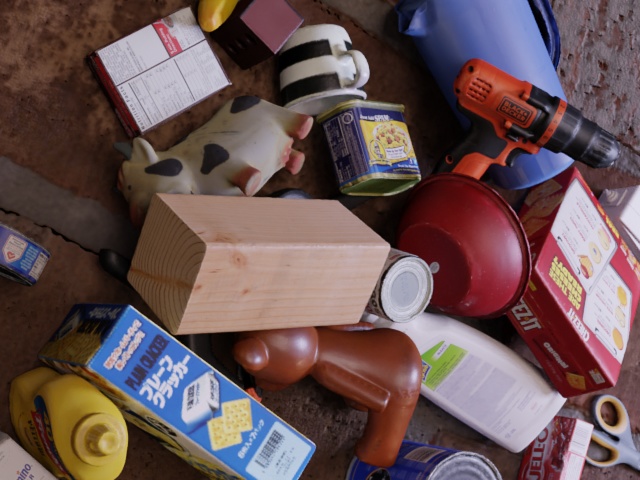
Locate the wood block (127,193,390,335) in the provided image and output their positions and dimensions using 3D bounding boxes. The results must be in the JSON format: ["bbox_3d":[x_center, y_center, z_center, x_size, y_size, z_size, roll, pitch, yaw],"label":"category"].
[{"bbox_3d":[-0.051,0.020,0.946,0.205,0.091,0.090,0,121,-41],"label":"wood block"}]

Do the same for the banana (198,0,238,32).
[{"bbox_3d":[-0.087,-0.286,1.048,0.037,0.069,0.198,13,78,6],"label":"banana"}]

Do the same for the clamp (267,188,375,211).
[{"bbox_3d":[-0.007,0.001,1.081,0.171,0.039,0.120,-1,83,-38],"label":"clamp"}]

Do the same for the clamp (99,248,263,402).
[{"bbox_3d":[-0.101,0.060,1.035,0.164,0.036,0.210,-37,106,-31],"label":"clamp"}]

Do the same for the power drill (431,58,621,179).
[{"bbox_3d":[0.192,-0.075,1.116,0.184,0.057,0.188,29,116,-1],"label":"power drill"}]

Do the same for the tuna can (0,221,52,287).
[{"bbox_3d":[-0.276,0.007,0.914,0.086,0.086,0.033,31,75,-24],"label":"tuna can"}]

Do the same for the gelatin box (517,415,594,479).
[{"bbox_3d":[0.263,0.243,1.202,0.030,0.073,0.089,24,76,-24],"label":"gelatin box"}]

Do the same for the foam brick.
[{"bbox_3d":[-0.063,-0.209,1.050,0.053,0.078,0.051,44,69,-17],"label":"foam brick"}]

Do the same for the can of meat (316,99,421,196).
[{"bbox_3d":[0.053,-0.093,1.095,0.101,0.058,0.084,-2,72,-48],"label":"can of meat"}]

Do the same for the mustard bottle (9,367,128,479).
[{"bbox_3d":[-0.203,0.157,0.882,0.058,0.192,0.096,-22,97,-28],"label":"mustard bottle"}]

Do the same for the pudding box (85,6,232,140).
[{"bbox_3d":[-0.153,-0.161,1.019,0.113,0.039,0.090,-33,104,-24],"label":"pudding box"}]

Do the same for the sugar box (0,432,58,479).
[{"bbox_3d":[-0.230,0.234,0.920,0.048,0.093,0.176,-47,109,-24],"label":"sugar box"}]

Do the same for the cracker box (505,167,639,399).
[{"bbox_3d":[0.275,0.043,1.179,0.164,0.072,0.213,53,39,-15],"label":"cracker box"}]

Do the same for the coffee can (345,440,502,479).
[{"bbox_3d":[0.103,0.257,1.074,0.102,0.141,0.103,2,86,-29],"label":"coffee can"}]

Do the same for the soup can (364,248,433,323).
[{"bbox_3d":[0.053,0.039,1.044,0.068,0.102,0.068,-9,105,-35],"label":"soup can"}]

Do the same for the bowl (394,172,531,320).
[{"bbox_3d":[0.130,0.016,1.077,0.055,0.162,0.162,-28,101,-42],"label":"bowl"}]

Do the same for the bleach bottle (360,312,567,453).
[{"bbox_3d":[0.142,0.126,1.139,0.250,0.068,0.102,36,98,-21],"label":"bleach bottle"}]

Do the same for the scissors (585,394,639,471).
[{"bbox_3d":[0.387,0.250,1.302,0.201,0.016,0.096,20,78,-26],"label":"scissors"}]

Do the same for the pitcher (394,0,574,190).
[{"bbox_3d":[0.199,-0.187,1.166,0.149,0.145,0.243,-24,107,17],"label":"pitcher"}]
